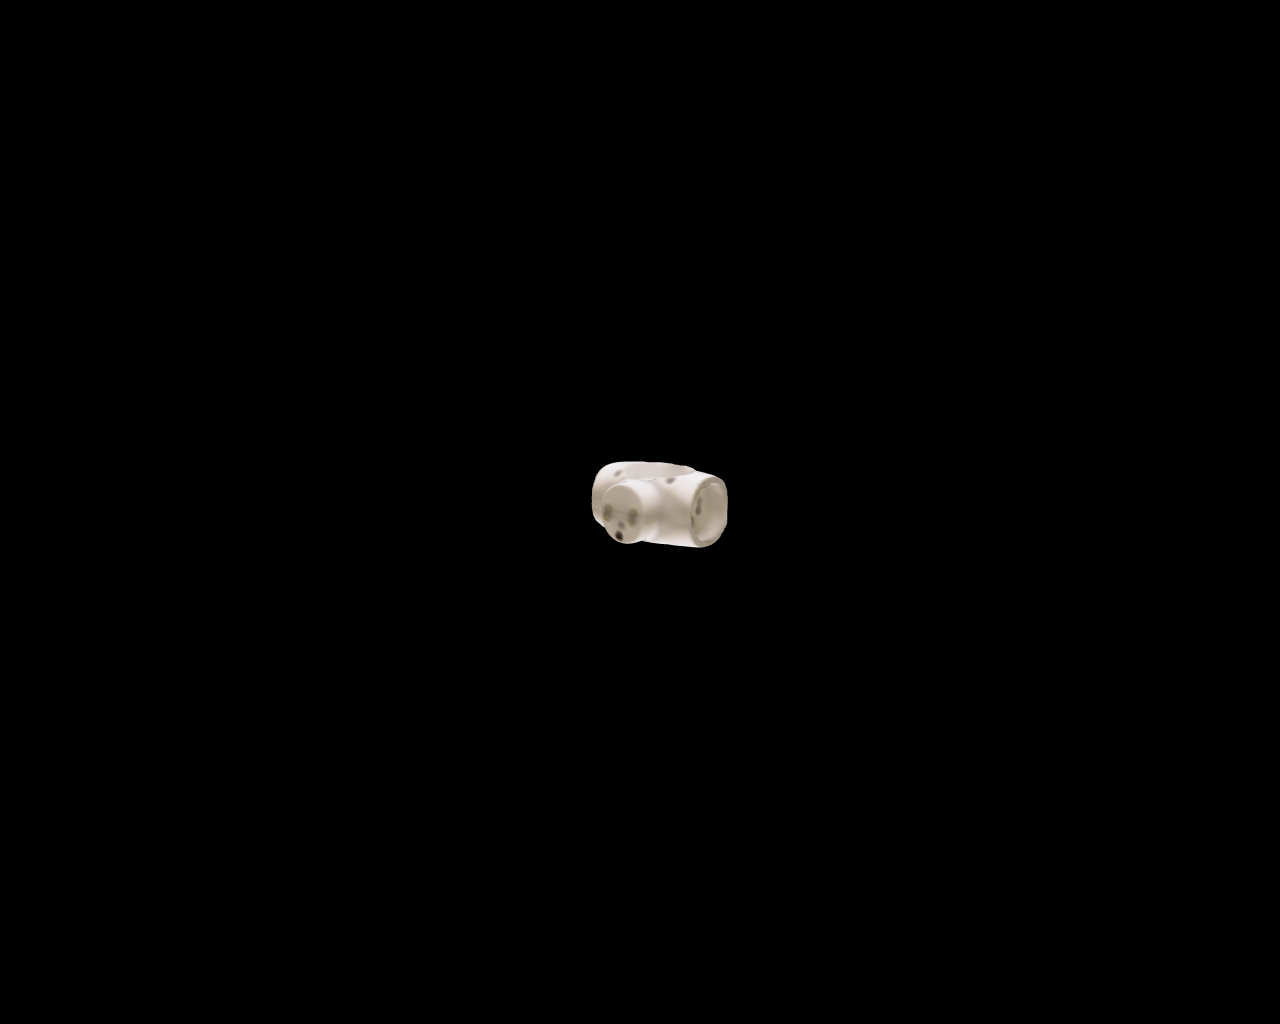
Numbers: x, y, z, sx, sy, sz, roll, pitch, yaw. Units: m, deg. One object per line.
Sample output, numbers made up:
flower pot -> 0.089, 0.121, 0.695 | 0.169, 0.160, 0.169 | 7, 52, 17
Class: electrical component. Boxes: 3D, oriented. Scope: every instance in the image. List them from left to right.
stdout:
electrical component -> 0.001, -0.003, 0.650 | 0.077, 0.044, 0.079 | 11, 18, 37
